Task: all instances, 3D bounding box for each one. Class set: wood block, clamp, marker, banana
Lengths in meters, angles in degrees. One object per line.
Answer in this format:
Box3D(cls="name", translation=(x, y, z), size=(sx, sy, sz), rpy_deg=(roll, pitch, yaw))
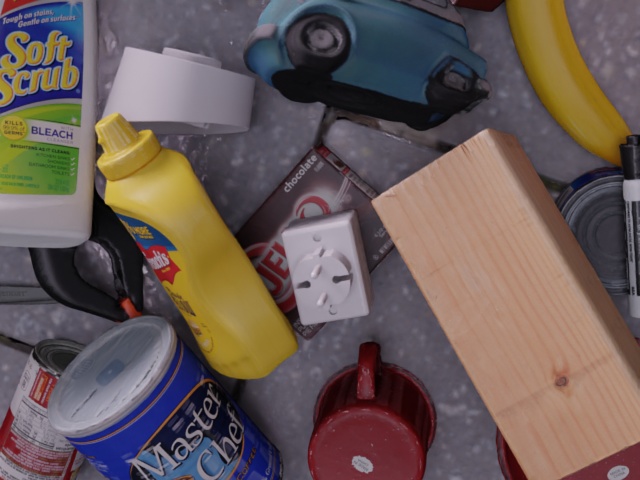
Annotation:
Box3D(cls="wood block", translation=(0.130, 0.041, 0.686), size=(0.091, 0.090, 0.206), rpy_deg=(-32, 81, 20))
Box3D(cls="clamp", translation=(-0.176, -0.018, 0.769), size=(0.120, 0.039, 0.171), rpy_deg=(-44, 108, -14))
Box3D(cls="marker", translation=(0.210, -0.009, 0.702), size=(0.020, 0.020, 0.121), rpy_deg=(-5, 100, 8))
Box3D(cls="banana", translation=(0.162, -0.139, 0.709), size=(0.070, 0.037, 0.198), rpy_deg=(-11, 100, 12))

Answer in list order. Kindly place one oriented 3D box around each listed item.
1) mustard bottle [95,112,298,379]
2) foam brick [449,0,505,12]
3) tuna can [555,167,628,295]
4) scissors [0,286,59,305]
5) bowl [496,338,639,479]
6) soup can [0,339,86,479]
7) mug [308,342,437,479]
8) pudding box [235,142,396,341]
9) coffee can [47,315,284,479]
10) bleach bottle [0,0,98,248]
Box3D(cls="mustard bottle", translation=(-0.089, 0.001, 0.702), size=(0.058, 0.096, 0.191), rpy_deg=(-37, 114, -18))
Box3D(cls="foam brick", translation=(0.096, -0.193, 0.680), size=(0.053, 0.051, 0.078), rpy_deg=(-42, 68, 34))
Box3D(cls="tuna can", translation=(0.202, -0.006, 0.732), size=(0.086, 0.033, 0.086), rpy_deg=(1, 101, 7))
Box3D(cls="scissors", translation=(-0.275, 0.025, 0.811), size=(0.202, 0.016, 0.096), rpy_deg=(-15, 98, 10))
Box3D(cls="bowl", translation=(0.207, 0.152, 0.752), size=(0.162, 0.055, 0.162), rpy_deg=(2, 101, 8))
Box3D(cls="soup can", translation=(-0.199, 0.134, 0.796), size=(0.068, 0.068, 0.102), rpy_deg=(25, 103, 2))
Box3D(cls="mug", translation=(0.036, 0.131, 0.757), size=(0.093, 0.081, 0.117), rpy_deg=(3, 102, 7))
Box3D(cls="pudding box", translation=(-0.005, 0.001, 0.758), size=(0.090, 0.039, 0.113), rpy_deg=(41, 104, -2))
Box3D(cls="coffee can", translation=(-0.105, 0.136, 0.742), size=(0.103, 0.103, 0.140), rpy_deg=(-29, 119, 12))
Box3D(cls="bleach bottle", translation=(-0.201, -0.123, 0.717), size=(0.102, 0.068, 0.251), rpy_deg=(3, 81, -26))
